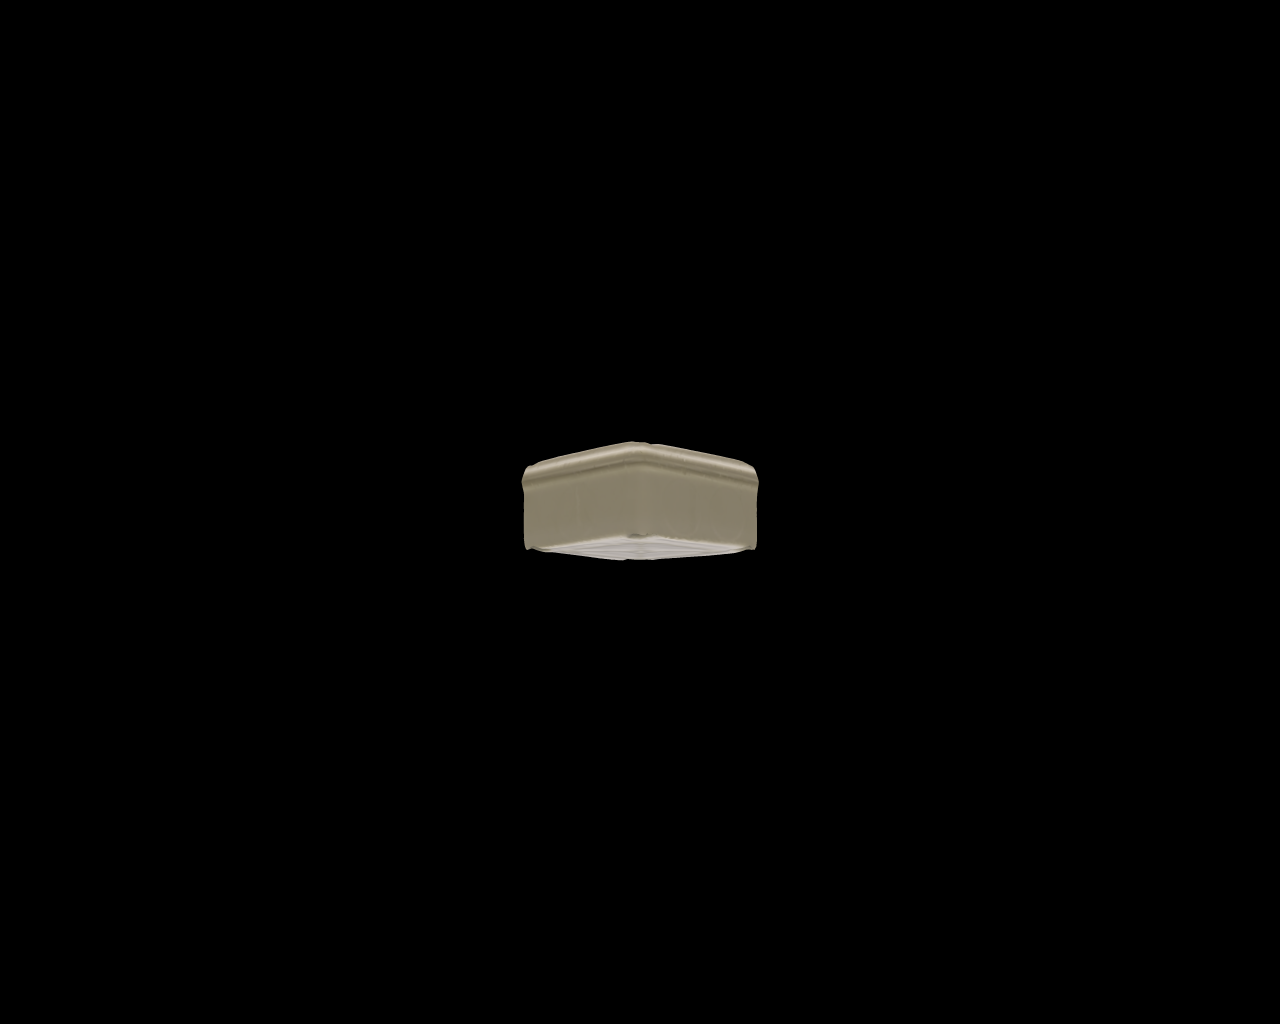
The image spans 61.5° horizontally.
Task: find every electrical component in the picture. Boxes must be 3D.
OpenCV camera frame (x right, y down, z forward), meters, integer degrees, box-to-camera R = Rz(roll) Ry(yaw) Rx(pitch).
[{"bbox_3d":[0.001,-0.003,0.650,0.108,0.056,0.109,-8,-11,43],"label":"electrical component"}]
